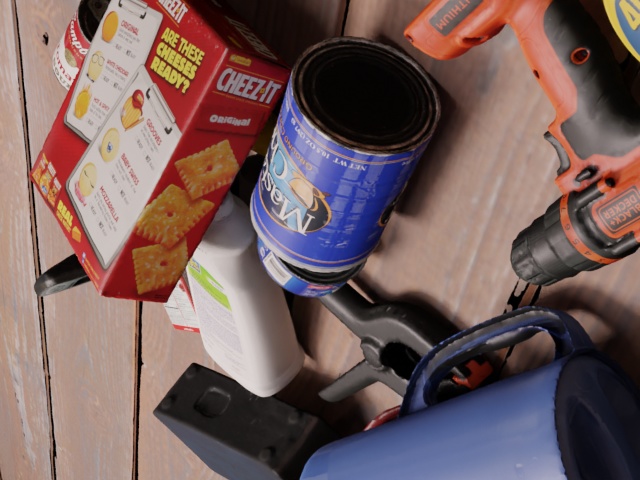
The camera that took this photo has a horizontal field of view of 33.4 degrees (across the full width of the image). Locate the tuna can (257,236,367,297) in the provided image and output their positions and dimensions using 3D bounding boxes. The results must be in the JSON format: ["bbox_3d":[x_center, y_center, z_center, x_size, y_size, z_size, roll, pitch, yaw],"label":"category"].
[{"bbox_3d":[-0.006,0.001,0.841,0.086,0.086,0.034,54,149,6],"label":"tuna can"}]

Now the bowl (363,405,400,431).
[{"bbox_3d":[0.108,0.190,0.842,0.162,0.055,0.162,11,114,27],"label":"bowl"}]

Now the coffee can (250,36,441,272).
[{"bbox_3d":[0.014,-0.057,0.750,0.103,0.102,0.140,47,146,17],"label":"coffee can"}]

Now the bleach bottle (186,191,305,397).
[{"bbox_3d":[-0.071,0.038,0.926,0.103,0.068,0.251,35,155,24],"label":"bleach bottle"}]

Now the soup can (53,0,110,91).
[{"bbox_3d":[-0.200,-0.178,0.972,0.068,0.068,0.102,59,149,0],"label":"soup can"}]

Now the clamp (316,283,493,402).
[{"bbox_3d":[0.052,0.095,0.886,0.210,0.036,0.164,20,134,41],"label":"clamp"}]

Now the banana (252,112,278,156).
[{"bbox_3d":[-0.073,-0.131,0.873,0.198,0.037,0.070,49,128,13],"label":"banana"}]

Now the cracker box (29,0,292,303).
[{"bbox_3d":[-0.127,-0.085,0.815,0.164,0.071,0.214,50,118,40],"label":"cracker box"}]

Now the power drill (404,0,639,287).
[{"bbox_3d":[0.133,-0.072,0.621,0.187,0.057,0.185,53,144,3],"label":"power drill"}]

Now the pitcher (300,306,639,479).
[{"bbox_3d":[0.101,0.158,0.732,0.243,0.149,0.145,-24,110,39],"label":"pitcher"}]

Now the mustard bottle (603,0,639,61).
[{"bbox_3d":[0.191,-0.110,0.505,0.192,0.058,0.096,51,148,12],"label":"mustard bottle"}]

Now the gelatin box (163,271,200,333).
[{"bbox_3d":[-0.143,0.053,1.124,0.073,0.030,0.089,0,116,55],"label":"gelatin box"}]
